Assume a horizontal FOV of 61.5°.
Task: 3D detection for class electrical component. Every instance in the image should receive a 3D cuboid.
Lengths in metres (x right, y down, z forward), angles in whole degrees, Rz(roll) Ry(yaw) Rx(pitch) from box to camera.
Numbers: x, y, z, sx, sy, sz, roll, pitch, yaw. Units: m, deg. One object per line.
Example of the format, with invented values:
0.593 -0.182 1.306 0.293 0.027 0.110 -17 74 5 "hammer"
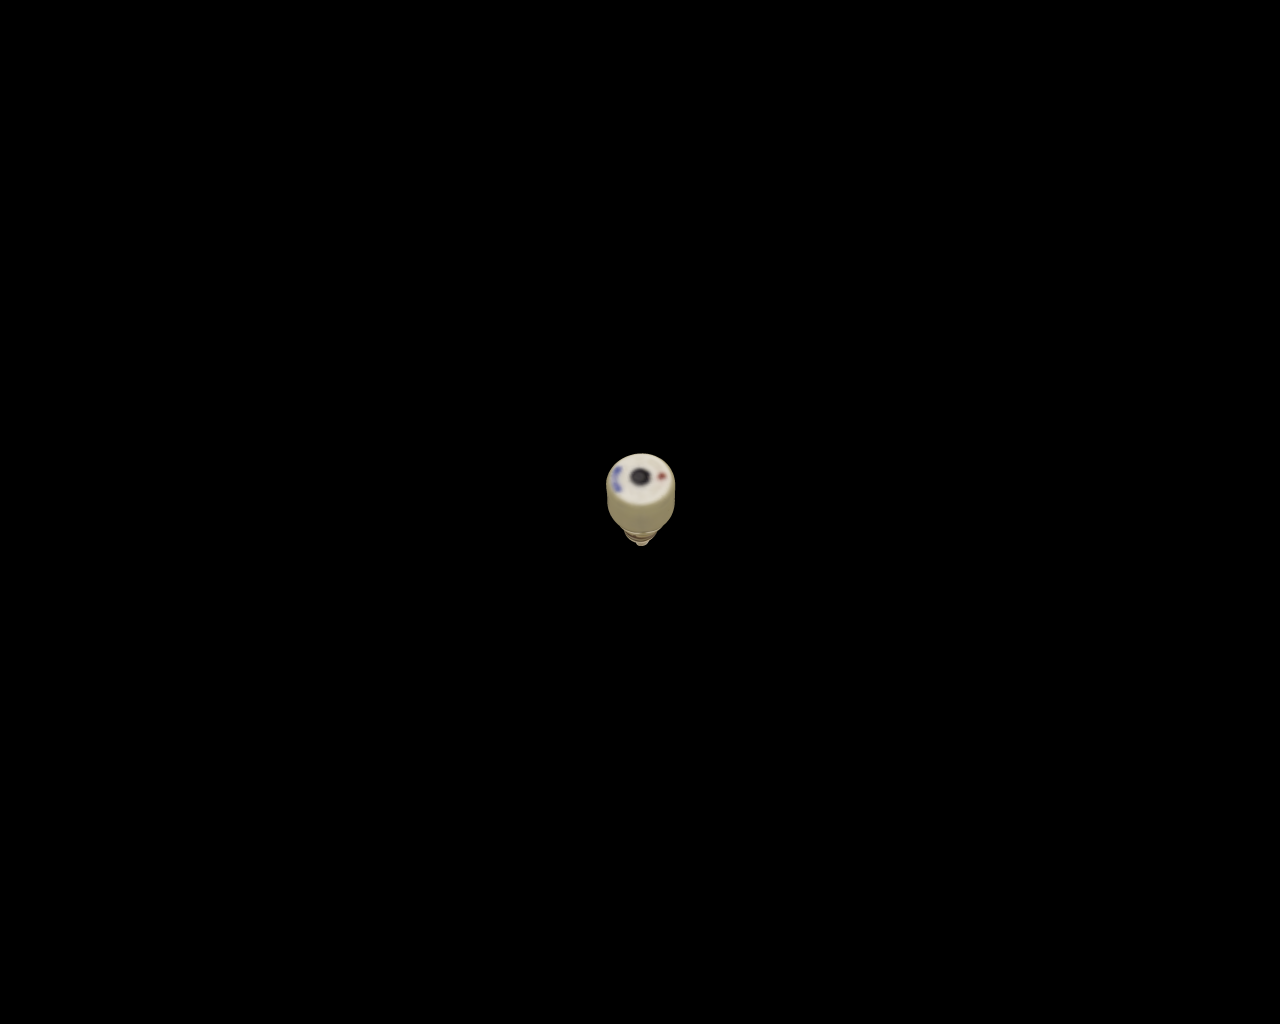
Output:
0.001 -0.003 0.650 0.040 0.040 0.078 0 -32 0 "electrical component"
